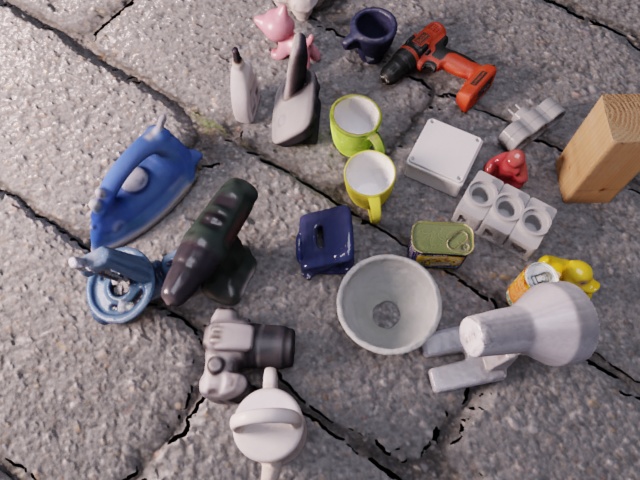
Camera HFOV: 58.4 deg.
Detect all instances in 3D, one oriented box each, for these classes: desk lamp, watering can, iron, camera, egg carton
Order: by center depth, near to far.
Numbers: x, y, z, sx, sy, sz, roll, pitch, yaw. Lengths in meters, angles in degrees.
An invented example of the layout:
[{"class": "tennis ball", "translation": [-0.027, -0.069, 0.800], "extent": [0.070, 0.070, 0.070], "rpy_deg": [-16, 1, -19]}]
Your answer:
[{"class": "watering can", "translation": [-0.069, 0.268, 0.801], "extent": [0.101, 0.194, 0.172], "rpy_deg": [-22, 68, -8]}, {"class": "desk lamp", "translation": [0.269, 0.148, 0.839], "extent": [0.203, 0.213, 0.118], "rpy_deg": [-12, 67, -4]}, {"class": "camera", "translation": [-0.110, 0.179, 0.890], "extent": [0.136, 0.101, 0.143], "rpy_deg": [3, 67, 2]}, {"class": "iron", "translation": [-0.324, -0.098, 0.988], "extent": [0.118, 0.141, 0.258], "rpy_deg": [31, 71, 13]}, {"class": "egg carton", "translation": [-0.029, -0.541, 1.215], "extent": [0.107, 0.069, 0.150], "rpy_deg": [33, 71, 13]}]

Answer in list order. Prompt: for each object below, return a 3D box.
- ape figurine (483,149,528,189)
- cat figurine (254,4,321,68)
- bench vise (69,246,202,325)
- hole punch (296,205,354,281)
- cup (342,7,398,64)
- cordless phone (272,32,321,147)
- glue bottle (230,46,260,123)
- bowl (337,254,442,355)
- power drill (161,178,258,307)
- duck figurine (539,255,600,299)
[{"class": "ape figurine", "translation": [0.339, -0.131, 1.024], "extent": [0.077, 0.092, 0.076], "rpy_deg": [39, 72, 16]}, {"class": "cat figurine", "translation": [-0.063, -0.408, 1.132], "extent": [0.127, 0.118, 0.067], "rpy_deg": [29, 70, 12]}, {"class": "bench vise", "translation": [-0.284, 0.040, 0.886], "extent": [0.208, 0.220, 0.121], "rpy_deg": [-40, 72, -15]}, {"class": "hole punch", "translation": [0.009, 0.003, 0.970], "extent": [0.101, 0.091, 0.108], "rpy_deg": [-3, 67, -1]}, {"class": "cup", "translation": [0.094, -0.390, 1.135], "extent": [0.118, 0.095, 0.091], "rpy_deg": [-33, 70, -13]}, {"class": "cordless phone", "translation": [-0.046, -0.268, 1.035], "extent": [0.094, 0.185, 0.147], "rpy_deg": [0, 67, 1]}, {"class": "glue bottle", "translation": [-0.142, -0.293, 1.053], "extent": [0.037, 0.173, 0.078], "rpy_deg": [11, 67, 6]}, {"class": "bowl", "translation": [0.109, 0.112, 0.931], "extent": [0.167, 0.075, 0.167], "rpy_deg": [0, 67, 0]}, {"class": "power drill", "translation": [-0.160, 0.026, 0.897], "extent": [0.075, 0.208, 0.230], "rpy_deg": [19, 68, 9]}, {"class": "duck figurine", "translation": [0.412, 0.058, 0.946], "extent": [0.104, 0.086, 0.077], "rpy_deg": [41, 73, 16]}]
